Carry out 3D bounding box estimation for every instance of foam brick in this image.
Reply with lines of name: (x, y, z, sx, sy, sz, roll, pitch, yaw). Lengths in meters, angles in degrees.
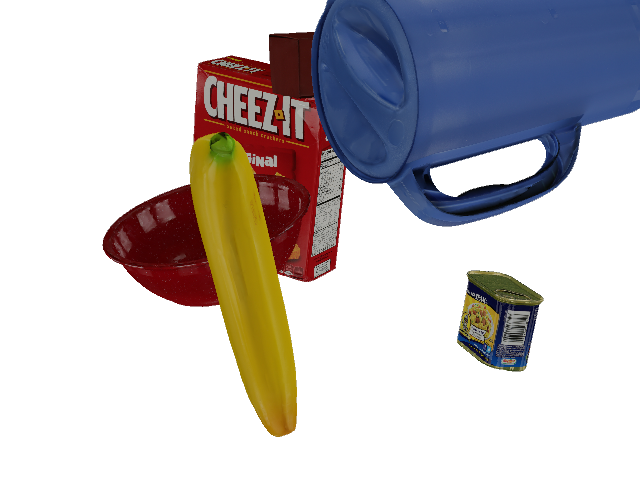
foam brick: (0.002, -0.152, 0.916, 0.078, 0.051, 0.053, -9, 18, -28)

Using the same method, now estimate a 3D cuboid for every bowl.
bowl: (-0.081, 0.005, 0.821, 0.162, 0.055, 0.162, -11, 25, 5)

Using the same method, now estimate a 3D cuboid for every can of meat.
can of meat: (0.197, 0.089, 1.184, 0.057, 0.084, 0.102, 4, 15, -20)

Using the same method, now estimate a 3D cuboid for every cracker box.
cracker box: (-0.059, -0.078, 1.160, 0.164, 0.214, 0.072, 17, 25, 28)

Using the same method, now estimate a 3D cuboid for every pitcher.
pitcher: (0.128, -0.115, 0.752, 0.242, 0.149, 0.145, -13, 33, -27)

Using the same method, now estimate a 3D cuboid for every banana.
banana: (-0.044, 0.018, 0.595, 0.037, 0.198, 0.069, -10, 31, 4)
